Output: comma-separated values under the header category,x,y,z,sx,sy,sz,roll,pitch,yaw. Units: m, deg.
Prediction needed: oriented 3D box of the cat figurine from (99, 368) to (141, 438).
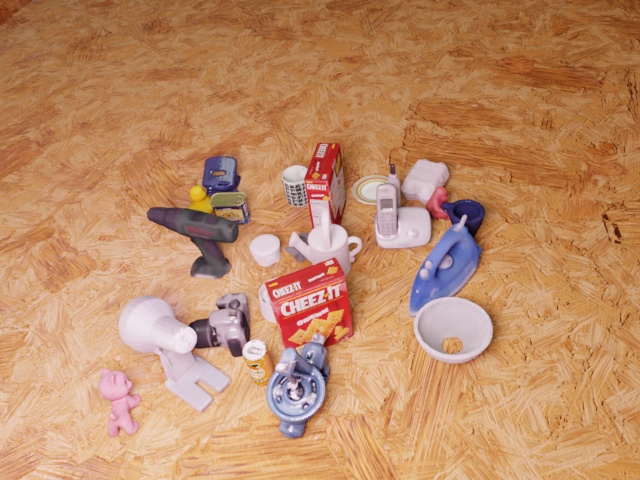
category,x,y,z,sx,sy,sz,roll,pitch,yaw
cat figurine,-0.433,0.336,1.217,0.067,0.118,0.127,-13,44,-3

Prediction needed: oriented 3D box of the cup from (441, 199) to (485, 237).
category,x,y,z,sx,sy,sz,roll,pitch,yaw
cup,0.367,-0.048,1.490,0.117,0.095,0.092,23,53,29

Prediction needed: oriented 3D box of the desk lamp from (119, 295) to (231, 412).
category,x,y,z,sx,sy,sz,roll,pitch,yaw
desk lamp,-0.312,0.234,1.232,0.202,0.214,0.118,23,53,29

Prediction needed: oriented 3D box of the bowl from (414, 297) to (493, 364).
category,x,y,z,sx,sy,sz,roll,pitch,yaw
bowl,0.290,0.210,1.256,0.167,0.075,0.167,-5,44,5

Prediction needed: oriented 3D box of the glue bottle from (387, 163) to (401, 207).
category,x,y,z,sx,sy,sz,roll,pitch,yaw
glue bottle,0.199,-0.137,1.551,0.037,0.173,0.078,-4,45,6

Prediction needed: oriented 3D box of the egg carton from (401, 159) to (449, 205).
category,x,y,z,sx,sy,sz,roll,pitch,yaw
egg carton,0.303,-0.169,1.641,0.107,0.069,0.150,17,50,24

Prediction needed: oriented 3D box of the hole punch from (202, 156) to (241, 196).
category,x,y,z,sx,sy,sz,roll,pitch,yaw
hole punch,-0.302,-0.195,1.752,0.108,0.091,0.101,0,45,9

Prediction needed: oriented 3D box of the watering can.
category,x,y,z,sx,sy,sz,roll,pitch,yaw
watering can,0.013,0.007,1.422,0.173,0.194,0.100,-18,45,-8

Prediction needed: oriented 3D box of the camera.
category,x,y,z,sx,sy,sz,roll,pitch,yaw
camera,-0.237,0.195,1.339,0.136,0.101,0.143,-7,44,2

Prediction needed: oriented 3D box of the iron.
category,x,y,z,sx,sy,sz,roll,pitch,yaw
iron,0.287,0.057,1.363,0.118,0.142,0.259,25,54,30

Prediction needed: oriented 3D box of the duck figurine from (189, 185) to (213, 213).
category,x,y,z,sx,sy,sz,roll,pitch,yaw
duck figurine,-0.356,-0.116,1.684,0.077,0.086,0.104,-8,44,1

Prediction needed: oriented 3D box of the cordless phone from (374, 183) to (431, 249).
category,x,y,z,sx,sy,sz,roll,pitch,yaw
cordless phone,0.210,-0.067,1.470,0.147,0.185,0.094,-6,44,4

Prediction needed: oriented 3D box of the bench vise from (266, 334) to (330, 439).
category,x,y,z,sx,sy,sz,roll,pitch,yaw
bench vise,-0.050,0.263,1.154,0.121,0.220,0.207,-4,45,6

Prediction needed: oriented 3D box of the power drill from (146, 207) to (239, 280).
category,x,y,z,sx,sy,sz,roll,pitch,yaw
power drill,-0.312,0.004,1.468,0.229,0.209,0.075,3,46,13

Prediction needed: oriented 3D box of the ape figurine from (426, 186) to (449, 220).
category,x,y,z,sx,sy,sz,roll,pitch,yaw
ape figurine,0.327,-0.105,1.556,0.076,0.092,0.078,14,49,22
